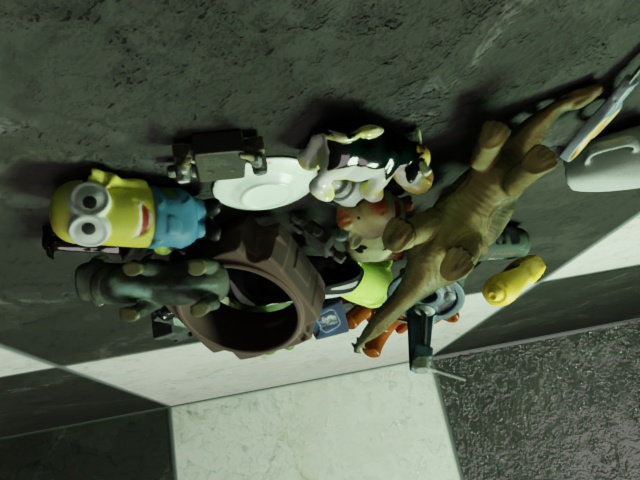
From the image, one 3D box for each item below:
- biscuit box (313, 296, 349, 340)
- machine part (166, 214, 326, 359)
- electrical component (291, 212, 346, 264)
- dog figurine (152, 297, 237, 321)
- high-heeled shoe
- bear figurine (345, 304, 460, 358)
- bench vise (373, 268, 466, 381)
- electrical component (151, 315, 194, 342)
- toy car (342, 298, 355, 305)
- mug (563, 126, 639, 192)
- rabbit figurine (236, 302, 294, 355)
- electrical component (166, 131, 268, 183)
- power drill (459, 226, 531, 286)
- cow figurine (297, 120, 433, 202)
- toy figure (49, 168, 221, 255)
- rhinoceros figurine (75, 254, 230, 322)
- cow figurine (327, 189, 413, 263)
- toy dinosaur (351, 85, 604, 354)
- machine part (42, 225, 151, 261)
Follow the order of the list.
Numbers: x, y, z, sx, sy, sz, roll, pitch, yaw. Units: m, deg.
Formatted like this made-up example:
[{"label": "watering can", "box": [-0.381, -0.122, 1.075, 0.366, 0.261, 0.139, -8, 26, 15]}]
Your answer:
[{"label": "biscuit box", "box": [-0.001, 0.109, 0.947, 0.059, 0.062, 0.203, -15, -167, -5]}, {"label": "machine part", "box": [-0.110, 0.076, 0.782, 0.202, 0.087, 0.200, -20, 124, 24]}, {"label": "electrical component", "box": [-0.002, -0.002, 0.773, 0.021, 0.094, 0.063, -49, 165, -14]}, {"label": "dog figurine", "box": [-0.235, 0.116, 0.963, 0.190, 0.121, 0.172, 15, 146, -24]}, {"label": "high-heeled shoe", "box": [-0.059, 0.057, 0.836, 0.249, 0.086, 0.145, 1, 170, -20]}, {"label": "bear figurine", "box": [0.158, 0.149, 1.046, 0.196, 0.120, 0.132, -12, -151, 53]}, {"label": "bench vise", "box": [0.163, 0.120, 0.864, 0.129, 0.241, 0.223, 12, 135, 1]}, {"label": "electrical component", "box": [-0.295, 0.153, 1.032, 0.048, 0.075, 0.119, -19, 162, 17]}, {"label": "toy car", "box": [0.036, 0.112, 1.129, 0.202, 0.053, 0.089, -5, 154, -29]}, {"label": "mug", "box": [0.383, -0.103, 0.716, 0.107, 0.081, 0.109, -14, 166, 35]}, {"label": "rabbit figurine", "box": [-0.101, 0.131, 1.009, 0.121, 0.159, 0.170, 4, 141, -12]}, {"label": "electrical component", "box": [-0.107, -0.081, 0.559, 0.102, 0.045, 0.078, -5, 157, -16]}, {"label": "power drill", "box": [0.263, 0.031, 1.019, 0.232, 0.086, 0.207, -6, 151, -23]}, {"label": "cow figurine", "box": [0.068, -0.093, 0.597, 0.167, 0.068, 0.098, -2, 151, -26]}, {"label": "toy figure", "box": [-0.206, -0.024, 0.609, 0.180, 0.082, 0.089, 0, 162, -37]}, {"label": "rhinoceros figurine", "box": [-0.209, 0.049, 0.664, 0.190, 0.073, 0.112, -2, -168, 1]}, {"label": "cow figurine", "box": [0.072, -0.020, 0.768, 0.127, 0.085, 0.195, -10, 164, -7]}, {"label": "toy dinosaur", "box": [0.167, -0.003, 0.679, 0.471, 0.105, 0.198, -48, 162, 19]}, {"label": "machine part", "box": [-0.284, 0.002, 0.697, 0.139, 0.039, 0.084, 0, 162, -31]}]
